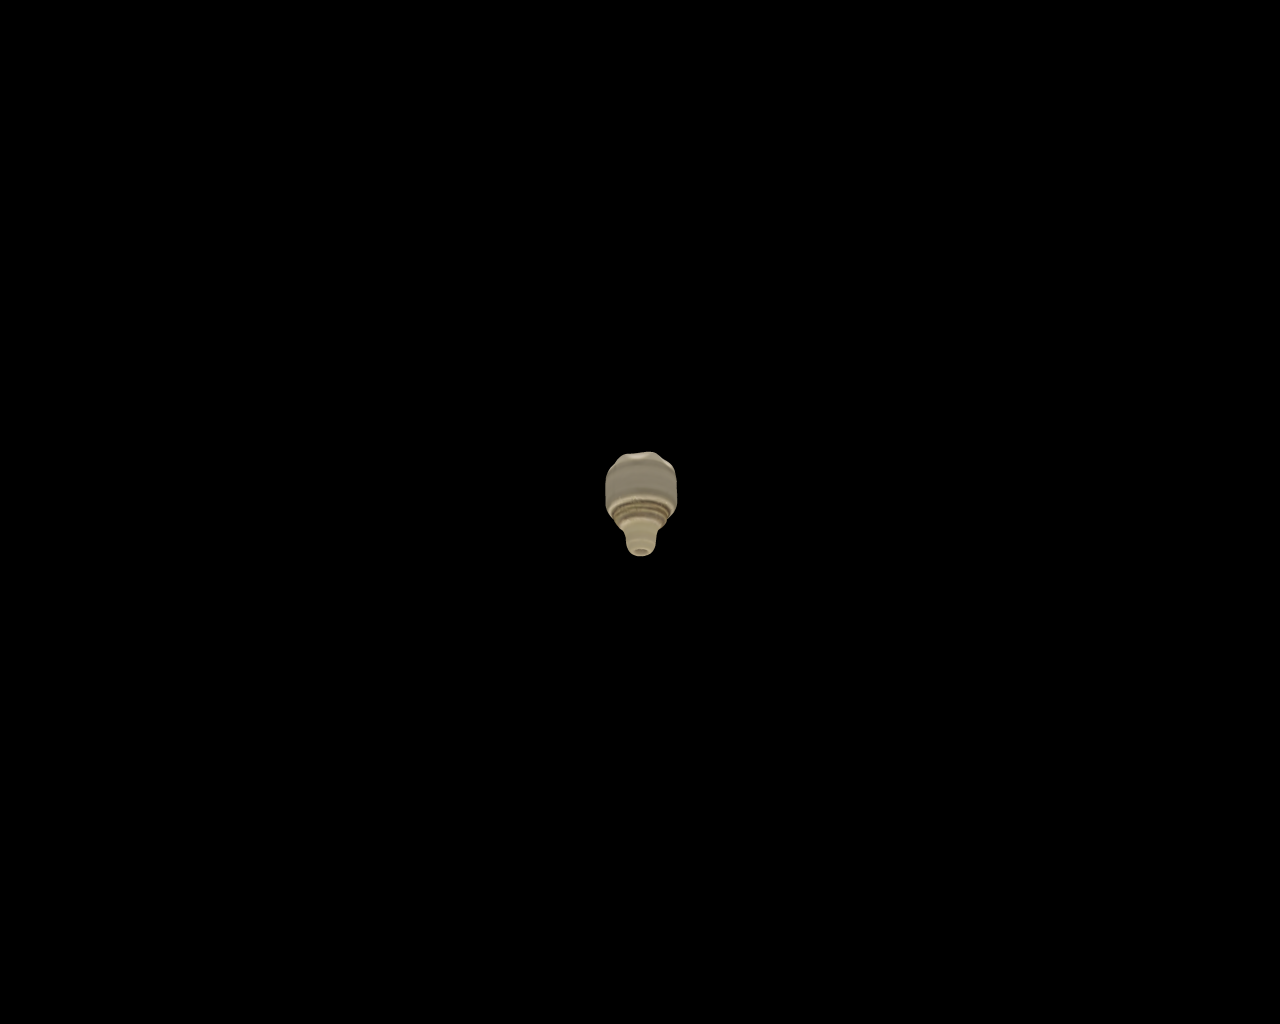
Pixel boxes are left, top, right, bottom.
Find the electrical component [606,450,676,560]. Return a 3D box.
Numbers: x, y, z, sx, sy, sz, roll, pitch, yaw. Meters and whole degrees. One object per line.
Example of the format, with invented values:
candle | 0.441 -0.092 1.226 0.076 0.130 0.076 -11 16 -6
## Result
electrical component | 0.001 -0.003 0.650 0.043 0.062 0.043 0 -27 0
